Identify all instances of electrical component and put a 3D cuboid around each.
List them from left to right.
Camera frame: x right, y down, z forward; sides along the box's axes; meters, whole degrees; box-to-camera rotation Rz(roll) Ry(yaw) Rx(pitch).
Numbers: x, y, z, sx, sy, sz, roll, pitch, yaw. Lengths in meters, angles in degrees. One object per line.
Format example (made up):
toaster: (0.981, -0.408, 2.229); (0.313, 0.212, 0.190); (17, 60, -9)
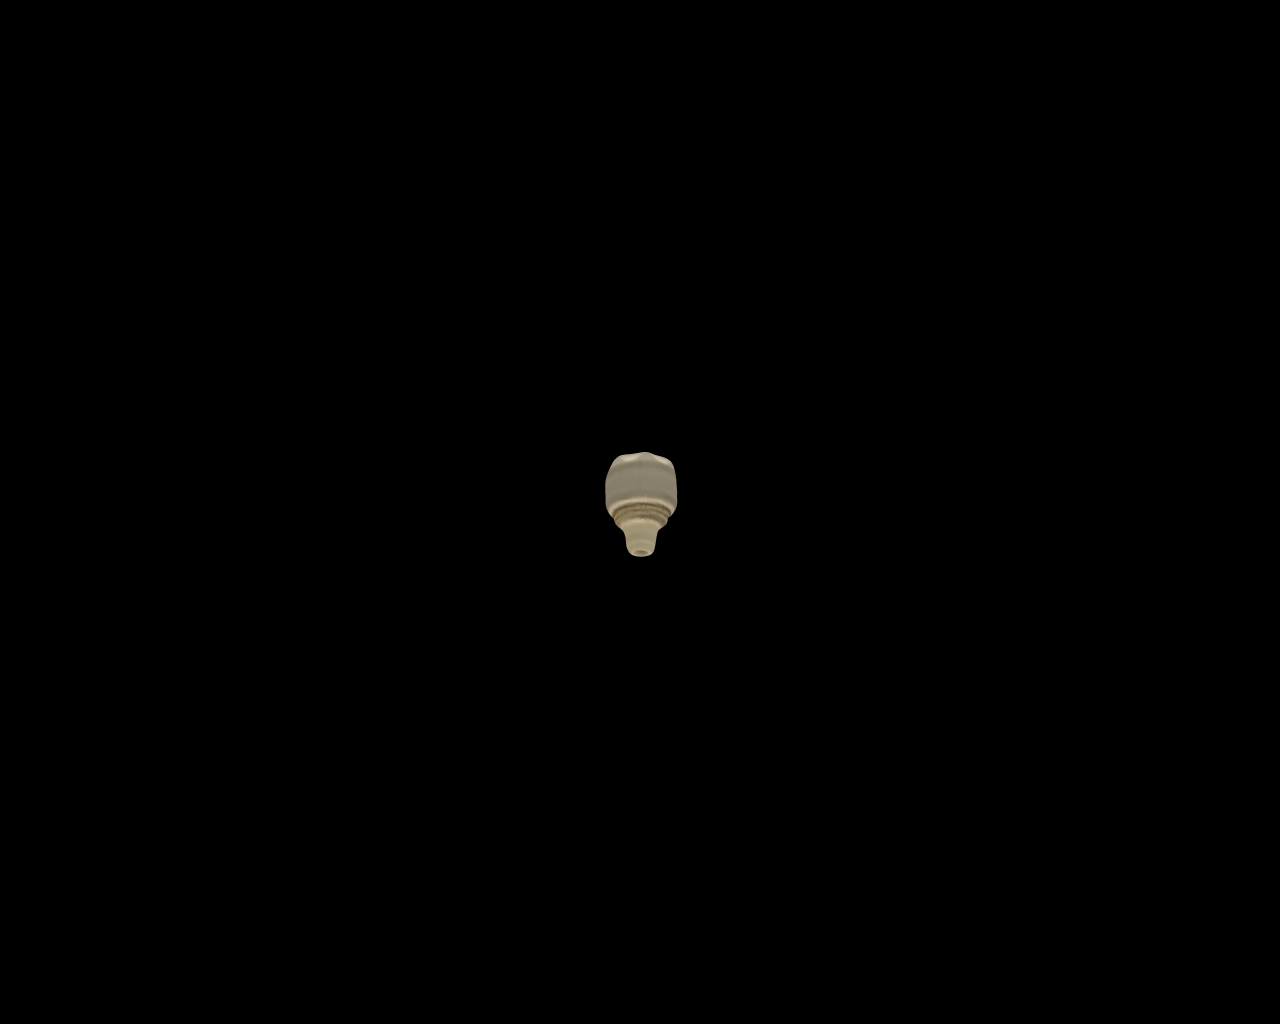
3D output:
electrical component: (0.001, -0.003, 0.650); (0.043, 0.062, 0.043); (0, -24, 0)
